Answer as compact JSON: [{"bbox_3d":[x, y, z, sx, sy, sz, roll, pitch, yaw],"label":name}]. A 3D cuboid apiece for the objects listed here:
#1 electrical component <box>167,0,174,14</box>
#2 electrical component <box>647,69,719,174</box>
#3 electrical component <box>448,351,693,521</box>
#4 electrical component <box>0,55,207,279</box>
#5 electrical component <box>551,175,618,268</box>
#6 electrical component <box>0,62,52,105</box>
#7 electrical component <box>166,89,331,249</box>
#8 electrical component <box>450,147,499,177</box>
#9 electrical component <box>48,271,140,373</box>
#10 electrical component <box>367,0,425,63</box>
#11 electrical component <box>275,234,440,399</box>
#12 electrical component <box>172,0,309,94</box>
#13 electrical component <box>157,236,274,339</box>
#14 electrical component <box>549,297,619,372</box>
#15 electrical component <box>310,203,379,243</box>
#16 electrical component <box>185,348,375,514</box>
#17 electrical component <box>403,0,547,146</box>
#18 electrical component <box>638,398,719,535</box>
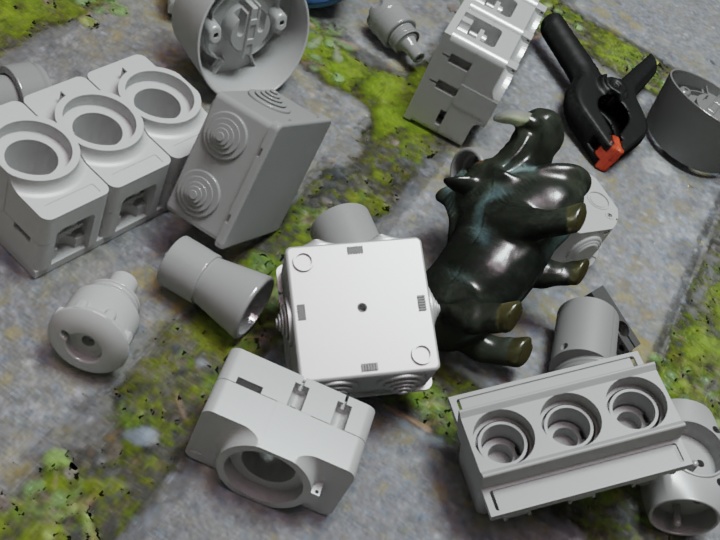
[{"bbox_3d":[-0.121,-0.217,0.852,0.065,0.044,0.044,5,49,-15],"label":"electrical component"},{"bbox_3d":[0.309,-0.136,0.962,0.099,0.064,0.099,13,47,-14],"label":"electrical component"},{"bbox_3d":[0.122,0.103,0.641,0.121,0.063,0.078,-13,55,-8],"label":"electrical component"},{"bbox_3d":[-0.171,-0.074,0.685,0.089,0.061,0.150,43,47,15],"label":"electrical component"},{"bbox_3d":[0.149,-0.038,0.810,0.080,0.051,0.080,13,46,-14],"label":"electrical component"},{"bbox_3d":[-0.234,-0.110,0.701,0.055,0.045,0.045,-21,62,-37],"label":"electrical component"},{"bbox_3d":[-0.072,-0.068,0.691,0.048,0.099,0.100,32,19,12],"label":"electrical component"},{"bbox_3d":[0.099,-0.075,0.828,0.046,0.040,0.040,-6,53,-36],"label":"electrical component"},{"bbox_3d":[-0.148,0.025,0.622,0.048,0.048,0.062,23,38,-4],"label":"electrical component"},{"bbox_3d":[0.034,-0.201,0.914,0.035,0.035,0.061,-18,63,-36],"label":"electrical component"},{"bbox_3d":[-0.002,0.029,0.649,0.100,0.048,0.099,-5,72,-9],"label":"electrical component"},{"bbox_3d":[-0.088,-0.184,0.801,0.099,0.099,0.064,-18,54,-36],"label":"electrical component"},{"bbox_3d":[-0.092,0.008,0.665,0.065,0.044,0.044,30,45,10],"label":"electrical component"},{"bbox_3d":[0.151,0.061,0.727,0.043,0.043,0.081,23,45,-4],"label":"electrical component"},{"bbox_3d":[0.000,0.000,0.712,0.043,0.043,0.081,-4,53,-28],"label":"electrical component"},{"bbox_3d":[-0.046,0.094,0.602,0.089,0.050,0.055,24,45,-4],"label":"electrical component"},{"bbox_3d":[0.102,-0.182,0.889,0.062,0.089,0.150,28,45,1],"label":"electrical component"},{"bbox_3d":[0.190,0.121,0.691,0.079,0.044,0.077,14,47,-2],"label":"electrical component"}]
